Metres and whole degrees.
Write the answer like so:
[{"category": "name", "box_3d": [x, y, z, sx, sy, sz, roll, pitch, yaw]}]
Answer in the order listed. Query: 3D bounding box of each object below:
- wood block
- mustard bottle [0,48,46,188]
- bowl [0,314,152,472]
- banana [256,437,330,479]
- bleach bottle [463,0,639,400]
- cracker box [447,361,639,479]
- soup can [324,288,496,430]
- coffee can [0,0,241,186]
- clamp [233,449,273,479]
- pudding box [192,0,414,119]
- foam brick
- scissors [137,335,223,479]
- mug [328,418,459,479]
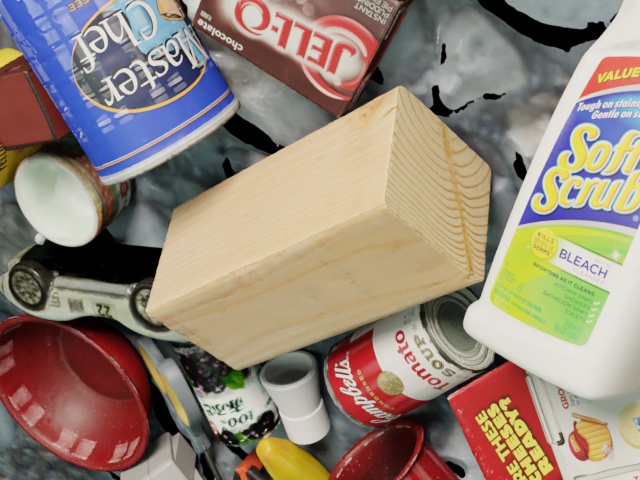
[{"category": "wood block", "box_3d": [-0.004, 0.001, 0.670, 0.207, 0.090, 0.090, -24, 132, 38]}, {"category": "mustard bottle", "box_3d": [-0.260, -0.053, 0.729, 0.058, 0.191, 0.096, 26, 130, 12]}, {"category": "bowl", "box_3d": [-0.199, 0.117, 0.898, 0.162, 0.055, 0.162, 15, 127, 21]}, {"category": "banana", "box_3d": [0.010, 0.224, 0.845, 0.037, 0.069, 0.198, -30, 102, 6]}, {"category": "bleach bottle", "box_3d": [0.156, -0.049, 0.550, 0.103, 0.067, 0.251, 30, 114, 41]}, {"category": "cracker box", "box_3d": [0.197, 0.118, 0.622, 0.214, 0.071, 0.164, -40, 66, 42]}, {"category": "soup can", "box_3d": [0.060, 0.077, 0.716, 0.068, 0.068, 0.102, 47, 130, -6]}, {"category": "coffee can", "box_3d": [-0.128, -0.119, 0.668, 0.103, 0.102, 0.140, -18, 110, 37]}, {"category": "clamp", "box_3d": [-0.037, 0.257, 0.911, 0.120, 0.039, 0.171, -20, 104, 31]}, {"category": "pudding box", "box_3d": [-0.011, -0.139, 0.630, 0.113, 0.039, 0.090, 34, 132, 6]}, {"category": "foam brick", "box_3d": [-0.184, -0.102, 0.729, 0.053, 0.078, 0.051, -7, 116, 31]}, {"category": "scissors", "box_3d": [-0.111, 0.149, 0.889, 0.096, 0.016, 0.202, 49, 161, 34]}, {"category": "mug", "box_3d": [0.054, 0.196, 0.784, 0.117, 0.093, 0.081, -30, 108, 36]}]
